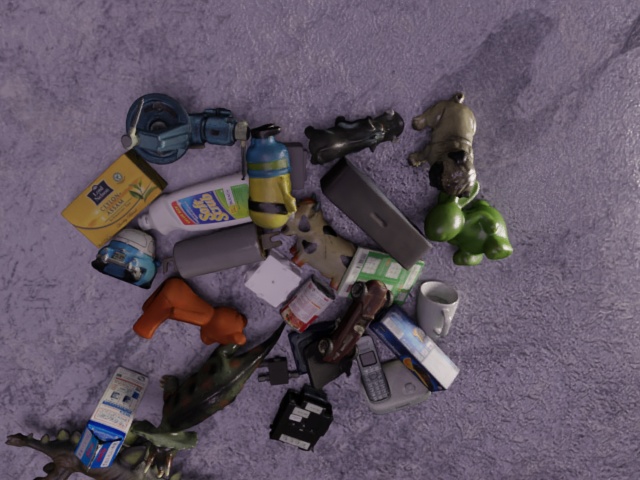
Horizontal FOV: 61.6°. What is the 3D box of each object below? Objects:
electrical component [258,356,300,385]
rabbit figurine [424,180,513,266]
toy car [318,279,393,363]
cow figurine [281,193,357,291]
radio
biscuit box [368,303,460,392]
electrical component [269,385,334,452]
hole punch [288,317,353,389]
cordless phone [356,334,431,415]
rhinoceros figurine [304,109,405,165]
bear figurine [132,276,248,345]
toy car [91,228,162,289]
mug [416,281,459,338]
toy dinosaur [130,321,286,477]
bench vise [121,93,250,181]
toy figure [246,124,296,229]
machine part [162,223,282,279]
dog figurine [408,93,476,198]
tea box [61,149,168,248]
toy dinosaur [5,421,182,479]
[{"bbox_3d":[-0.091,0.285,1.177,0.094,0.021,0.063,-4,108,-4],"label":"electrical component"},{"bbox_3d":[0.276,-0.036,1.032,0.170,0.121,0.159,10,80,-33],"label":"rabbit figurine"},{"bbox_3d":[0.072,0.168,1.074,0.089,0.053,0.202,20,105,-40],"label":"toy car"},{"bbox_3d":[-0.002,-0.003,1.055,0.195,0.085,0.127,36,100,-18],"label":"cow figurine"},{"bbox_3d":[0.102,-0.055,1.022,0.073,0.131,0.229,-44,107,10],"label":"radio"},{"bbox_3d":[0.196,0.227,1.129,0.202,0.063,0.059,46,62,-1],"label":"biscuit box"},{"bbox_3d":[-0.037,0.395,1.201,0.115,0.058,0.134,25,104,-15],"label":"electrical component"},{"bbox_3d":[0.000,0.237,1.146,0.116,0.092,0.142,-23,109,-28],"label":"hole punch"},{"bbox_3d":[0.150,0.274,1.166,0.147,0.089,0.184,-18,104,2],"label":"cordless phone"},{"bbox_3d":[0.063,-0.192,0.981,0.190,0.112,0.073,-20,106,-19],"label":"rhinoceros figurine"},{"bbox_3d":[-0.249,0.162,1.075,0.195,0.120,0.132,38,105,-21],"label":"bear figurine"},{"bbox_3d":[-0.360,0.028,1.014,0.109,0.161,0.103,20,75,-3],"label":"toy car"},{"bbox_3d":[0.245,0.159,1.125,0.081,0.110,0.107,-3,124,-15],"label":"mug"},{"bbox_3d":[-0.227,0.308,1.084,0.405,0.192,0.131,-42,109,10],"label":"toy dinosaur"},{"bbox_3d":[-0.241,-0.178,0.905,0.224,0.240,0.128,18,110,6],"label":"bench vise"},{"bbox_3d":[-0.092,-0.109,0.949,0.089,0.082,0.180,-8,109,5],"label":"toy figure"},{"bbox_3d":[-0.191,0.020,1.042,0.243,0.079,0.079,-13,109,8],"label":"machine part"},{"bbox_3d":[0.244,-0.174,0.964,0.121,0.191,0.172,2,107,-6],"label":"dog figurine"},{"bbox_3d":[-0.382,-0.078,1.005,0.169,0.068,0.098,-41,108,10],"label":"tea box"},{"bbox_3d":[-0.443,0.500,1.178,0.471,0.105,0.198,29,100,-18],"label":"toy dinosaur"}]
